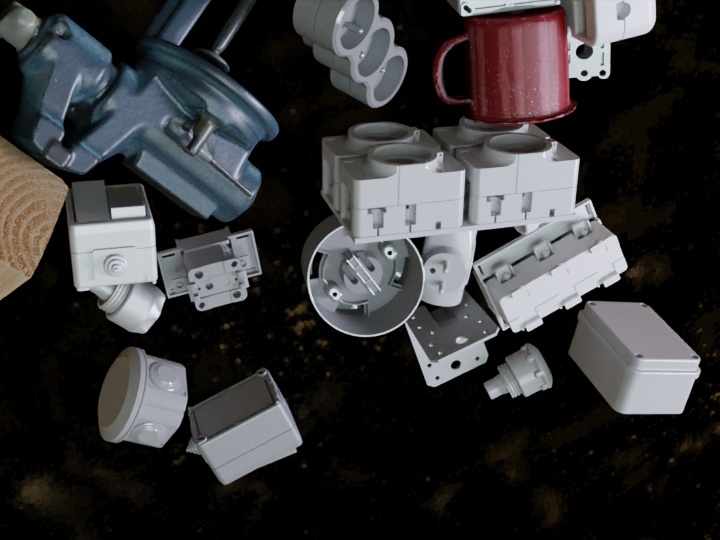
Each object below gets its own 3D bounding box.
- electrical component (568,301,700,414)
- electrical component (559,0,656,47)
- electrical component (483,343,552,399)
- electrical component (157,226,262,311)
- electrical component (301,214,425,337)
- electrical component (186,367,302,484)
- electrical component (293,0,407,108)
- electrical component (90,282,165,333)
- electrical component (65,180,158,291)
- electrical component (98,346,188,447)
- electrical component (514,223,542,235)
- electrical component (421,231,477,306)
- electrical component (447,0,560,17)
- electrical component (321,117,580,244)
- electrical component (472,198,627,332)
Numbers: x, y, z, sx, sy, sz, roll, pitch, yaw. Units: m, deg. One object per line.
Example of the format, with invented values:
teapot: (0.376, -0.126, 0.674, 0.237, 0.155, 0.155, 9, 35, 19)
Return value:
electrical component: (0.257, 0.080, 1.011, 0.078, 0.113, 0.057, 2, 117, -19)
electrical component: (0.192, -0.218, 0.854, 0.059, 0.095, 0.053, -16, 119, -10)
electrical component: (0.149, 0.102, 1.028, 0.062, 0.048, 0.048, -28, 120, 4)
electrical component: (-0.121, 0.000, 0.879, 0.081, 0.063, 0.042, -16, 120, -11)
electrical component: (0.000, 0.000, 0.917, 0.099, 0.064, 0.099, -7, 117, -15)
electrical component: (-0.107, 0.144, 0.954, 0.096, 0.061, 0.061, -28, 120, -3)
electrical component: (-0.018, -0.179, 0.810, 0.052, 0.074, 0.138, -56, 157, -5)
electrical component: (-0.194, 0.022, 0.877, 0.062, 0.043, 0.043, 34, 101, -27)
electrical component: (-0.191, -0.028, 0.823, 0.062, 0.096, 0.061, -6, 116, -15)
electrical component: (-0.183, 0.108, 0.903, 0.051, 0.080, 0.080, 19, 108, -31)
electrical component: (0.156, -0.059, 0.954, 0.046, 0.040, 0.040, -28, 120, -10)
electrical component: (0.074, -0.005, 0.931, 0.044, 0.079, 0.077, 11, 113, 2)
electrical component: (0.103, -0.238, 0.840, 0.096, 0.061, 0.061, -8, 117, -5)
electrical component: (0.071, -0.079, 0.877, 0.186, 0.105, 0.060, -7, 117, -15)
electrical component: (0.173, 0.001, 0.974, 0.121, 0.063, 0.078, -29, 120, -2)
